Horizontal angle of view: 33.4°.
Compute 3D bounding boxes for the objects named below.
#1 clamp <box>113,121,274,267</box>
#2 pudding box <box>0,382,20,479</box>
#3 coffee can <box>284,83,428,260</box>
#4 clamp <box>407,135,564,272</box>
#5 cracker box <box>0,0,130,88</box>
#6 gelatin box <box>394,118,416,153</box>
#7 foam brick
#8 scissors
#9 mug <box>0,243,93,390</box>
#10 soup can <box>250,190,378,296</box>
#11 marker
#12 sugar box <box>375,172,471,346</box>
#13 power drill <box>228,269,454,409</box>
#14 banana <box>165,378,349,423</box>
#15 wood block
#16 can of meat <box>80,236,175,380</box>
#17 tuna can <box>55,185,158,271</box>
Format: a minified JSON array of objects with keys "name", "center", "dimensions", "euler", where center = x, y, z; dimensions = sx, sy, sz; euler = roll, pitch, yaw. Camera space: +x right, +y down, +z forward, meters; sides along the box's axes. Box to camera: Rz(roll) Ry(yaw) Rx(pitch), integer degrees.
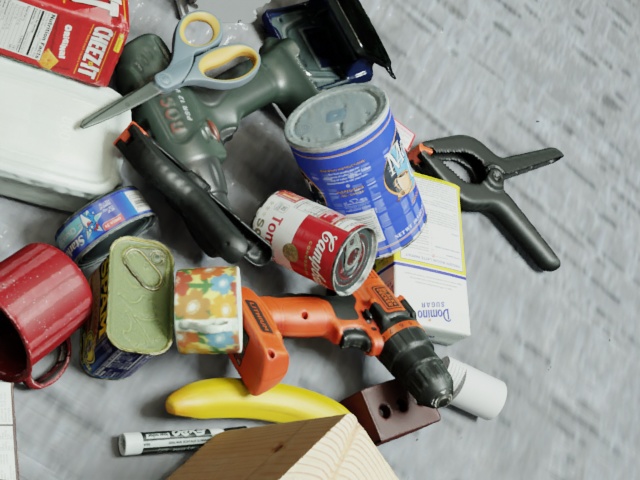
[{"name":"clamp","center":[-0.107,-0.034,0.929],"dimensions":[0.039,0.120,0.171],"euler":[-43,73,-1]},{"name":"pudding box","center":[-0.288,0.154,0.808],"dimensions":[0.113,0.039,0.090],"euler":[3,65,-29]},{"name":"coffee can","center":[0.036,-0.065,1.028],"dimensions":[0.102,0.103,0.140],"euler":[-56,137,-38]},{"name":"clamp","center":[0.196,-0.056,1.216],"dimensions":[0.209,0.036,0.164],"euler":[14,60,-23]},{"name":"cracker box","center":[-0.282,-0.237,0.956],"dimensions":[0.213,0.072,0.164],"euler":[16,35,-23]},{"name":"gelatin box","center":[0.044,-0.111,1.126],"dimensions":[0.089,0.073,0.030],"euler":[36,53,-12]},{"name":"foam brick","center":[0.065,0.163,1.013],"dimensions":[0.078,0.051,0.053],"euler":[-13,74,-36]},{"name":"scissors","center":[-0.148,-0.163,0.991],"dimensions":[0.201,0.016,0.096],"euler":[-18,71,-32]},{"name":"mug","center":[-0.235,0.065,0.863],"dimensions":[0.081,0.093,0.117],"euler":[-42,123,-44]},{"name":"soup can","center":[-0.006,0.001,0.989],"dimensions":[0.102,0.068,0.068],"euler":[25,44,30]},{"name":"marker","center":[-0.113,0.172,0.919],"dimensions":[0.120,0.020,0.020],"euler":[2,65,-31]},{"name":"sugar box","center":[0.104,0.017,1.117],"dimensions":[0.093,0.048,0.176],"euler":[14,64,-26]},{"name":"power drill","center":[0.012,0.093,0.976],"dimensions":[0.187,0.057,0.185],"euler":[-2,37,-33]},{"name":"banana","center":[-0.044,0.150,0.949],"dimensions":[0.197,0.070,0.037],"euler":[15,101,-18]},{"name":"wood block","center":[-0.037,0.201,0.821],"dimensions":[0.090,0.206,0.090],"euler":[-39,99,-33]},{"name":"can of meat","center":[-0.165,0.060,0.902],"dimensions":[0.057,0.084,0.102],"euler":[11,61,-27]},{"name":"tuna can","center":[-0.186,-0.011,0.925],"dimensions":[0.086,0.086,0.034],"euler":[-30,83,-38]}]
